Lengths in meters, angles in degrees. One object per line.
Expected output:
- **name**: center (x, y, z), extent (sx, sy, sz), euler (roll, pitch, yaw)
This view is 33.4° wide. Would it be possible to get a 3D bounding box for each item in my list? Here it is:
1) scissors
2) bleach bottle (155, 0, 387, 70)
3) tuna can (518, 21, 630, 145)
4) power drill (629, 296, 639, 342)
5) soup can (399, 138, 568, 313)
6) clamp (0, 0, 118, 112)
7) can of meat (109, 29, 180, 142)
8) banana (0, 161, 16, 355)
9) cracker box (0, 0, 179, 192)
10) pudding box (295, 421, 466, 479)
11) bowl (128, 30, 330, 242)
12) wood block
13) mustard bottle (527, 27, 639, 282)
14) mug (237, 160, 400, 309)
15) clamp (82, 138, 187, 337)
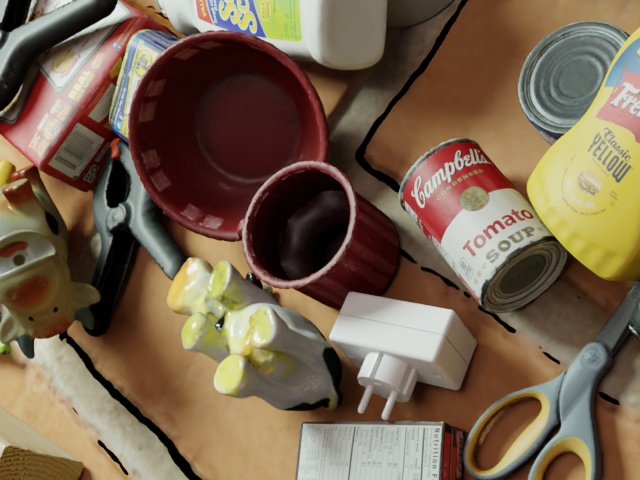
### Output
- **scissors**: center (0.175, 0.092, 0.653), extent (0.202, 0.016, 0.096), euler (-42, 56, 12)
- **bleach bottle**: center (-0.054, -0.190, 0.854), extent (0.251, 0.067, 0.102), euler (12, 104, 49)
- **tuna can**: center (0.178, -0.103, 0.717), extent (0.086, 0.033, 0.086), euler (-13, 65, 29)
- **power drill**: center (0.285, 0.048, 0.572), extent (0.184, 0.057, 0.188), euler (-41, 55, 13)
- **soup can**: center (0.107, -0.010, 0.705), extent (0.068, 0.068, 0.102), euler (-43, 55, 12)
- **clamp**: center (-0.281, -0.183, 0.956), extent (0.210, 0.036, 0.165), euler (-44, 52, 11)
- **can of meat**: center (-0.128, -0.118, 0.896), extent (0.084, 0.057, 0.102), euler (34, 112, 39)
- **banana**: center (-0.311, 0.021, 0.988), extent (0.070, 0.037, 0.198), euler (-12, 65, 10)
- **cracker box**: center (-0.242, -0.164, 0.992), extent (0.214, 0.072, 0.164), euler (36, 92, 38)
- **pudding box**: center (0.037, 0.165, 0.700), extent (0.114, 0.039, 0.090), euler (-4, 68, 30)
- **bowl**: center (-0.064, -0.083, 0.826), extent (0.162, 0.055, 0.162), euler (4, 107, 14)
- **wood block**: center (-0.306, 0.177, 0.886), extent (0.206, 0.090, 0.091), euler (21, 83, 37)
- **mustard bottle**: center (0.204, -0.073, 0.623), extent (0.192, 0.058, 0.096), euler (-60, 44, 32)
- **mug**: center (-0.005, 0.001, 0.765), extent (0.117, 0.081, 0.093), euler (1, 72, 33)
- **clamp**: center (-0.166, -0.004, 0.900), extent (0.120, 0.039, 0.171), euler (-32, 51, 20)
